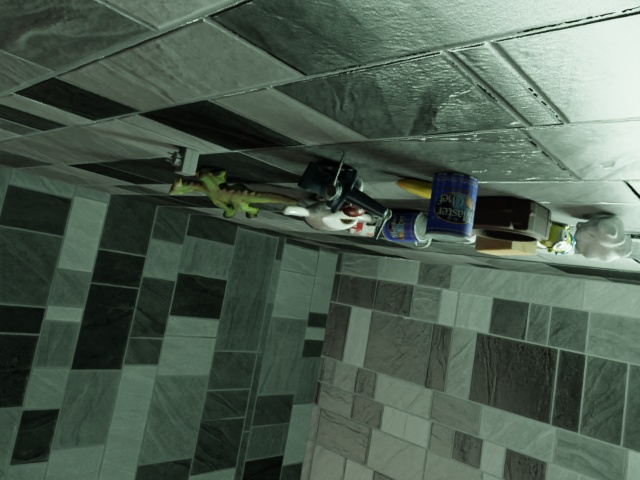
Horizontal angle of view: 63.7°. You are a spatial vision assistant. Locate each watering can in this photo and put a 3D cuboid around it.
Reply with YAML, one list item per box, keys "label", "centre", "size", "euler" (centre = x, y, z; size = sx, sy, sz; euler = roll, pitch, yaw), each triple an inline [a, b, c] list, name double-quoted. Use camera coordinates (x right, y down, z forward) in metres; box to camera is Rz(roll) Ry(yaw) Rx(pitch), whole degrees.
- label: "watering can"
  centre: [0.005, -0.087, 1.737]
  size: [0.347, 0.104, 0.224]
  euler: [5, 178, -25]

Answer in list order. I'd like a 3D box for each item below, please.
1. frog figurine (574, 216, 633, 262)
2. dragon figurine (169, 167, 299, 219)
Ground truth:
- label: "frog figurine"
  centre: [0.723, 0.000, 1.306]
  size: [0.138, 0.122, 0.160]
  euler: [28, -171, 11]
- label: "dragon figurine"
  centre: [-0.293, -0.163, 1.650]
  size: [0.410, 0.124, 0.240]
  euler: [-1, 163, 20]
